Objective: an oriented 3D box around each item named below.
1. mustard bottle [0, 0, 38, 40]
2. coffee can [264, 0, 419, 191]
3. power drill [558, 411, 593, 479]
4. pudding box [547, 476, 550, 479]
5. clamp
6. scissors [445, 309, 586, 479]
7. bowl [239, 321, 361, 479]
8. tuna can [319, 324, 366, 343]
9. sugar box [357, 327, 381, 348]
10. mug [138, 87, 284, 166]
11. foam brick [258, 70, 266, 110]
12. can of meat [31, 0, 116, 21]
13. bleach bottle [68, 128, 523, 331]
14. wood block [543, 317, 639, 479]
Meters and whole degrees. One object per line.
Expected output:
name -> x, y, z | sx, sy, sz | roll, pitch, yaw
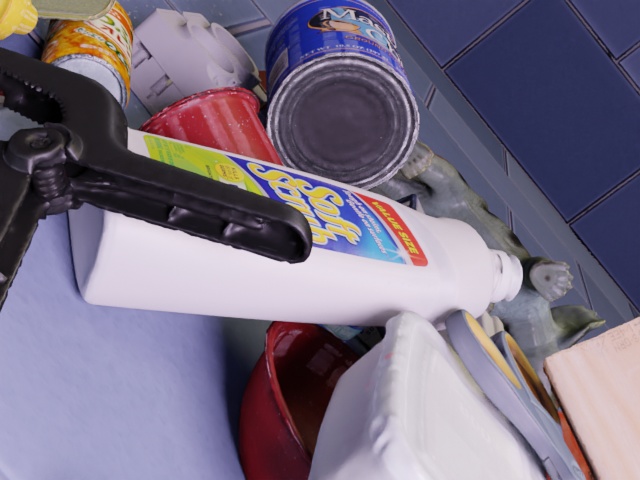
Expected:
mustard bottle -> -0.214, -0.144, 0.535 | 0.096, 0.058, 0.191 | 60, 18, 24
coffee can -> 0.012, -0.108, 0.766 | 0.102, 0.103, 0.140 | 44, 18, -23
power drill -> 0.214, 0.228, 0.854 | 0.187, 0.057, 0.184 | 23, 53, -69
pudding box -> 0.125, 0.190, 0.719 | 0.090, 0.039, 0.113 | 54, 35, 9
clamp -> -0.127, -0.024, 0.468 | 0.210, 0.164, 0.036 | 42, -35, 35
scissors -> 0.109, 0.104, 0.521 | 0.096, 0.016, 0.202 | 41, 17, -29
bowl -> 0.007, 0.120, 0.568 | 0.162, 0.055, 0.162 | 46, 17, -19
tuna can -> -0.003, 0.037, 0.761 | 0.086, 0.034, 0.086 | 46, 17, -19
sugar box -> 0.074, 0.074, 0.871 | 0.176, 0.048, 0.093 | 46, 17, -21
mug -> -0.070, -0.033, 0.647 | 0.117, 0.093, 0.081 | -4, 60, -52
foam brick -> -0.053, -0.110, 0.911 | 0.053, 0.051, 0.078 | 53, 16, 1
can of meat -> -0.175, -0.177, 0.650 | 0.102, 0.057, 0.084 | 1, 30, -11
bleach bottle -> -0.004, 0.001, 0.580 | 0.250, 0.068, 0.102 | 8, 37, -25
wood block -> 0.202, 0.146, 0.555 | 0.090, 0.090, 0.206 | 48, 19, -67
